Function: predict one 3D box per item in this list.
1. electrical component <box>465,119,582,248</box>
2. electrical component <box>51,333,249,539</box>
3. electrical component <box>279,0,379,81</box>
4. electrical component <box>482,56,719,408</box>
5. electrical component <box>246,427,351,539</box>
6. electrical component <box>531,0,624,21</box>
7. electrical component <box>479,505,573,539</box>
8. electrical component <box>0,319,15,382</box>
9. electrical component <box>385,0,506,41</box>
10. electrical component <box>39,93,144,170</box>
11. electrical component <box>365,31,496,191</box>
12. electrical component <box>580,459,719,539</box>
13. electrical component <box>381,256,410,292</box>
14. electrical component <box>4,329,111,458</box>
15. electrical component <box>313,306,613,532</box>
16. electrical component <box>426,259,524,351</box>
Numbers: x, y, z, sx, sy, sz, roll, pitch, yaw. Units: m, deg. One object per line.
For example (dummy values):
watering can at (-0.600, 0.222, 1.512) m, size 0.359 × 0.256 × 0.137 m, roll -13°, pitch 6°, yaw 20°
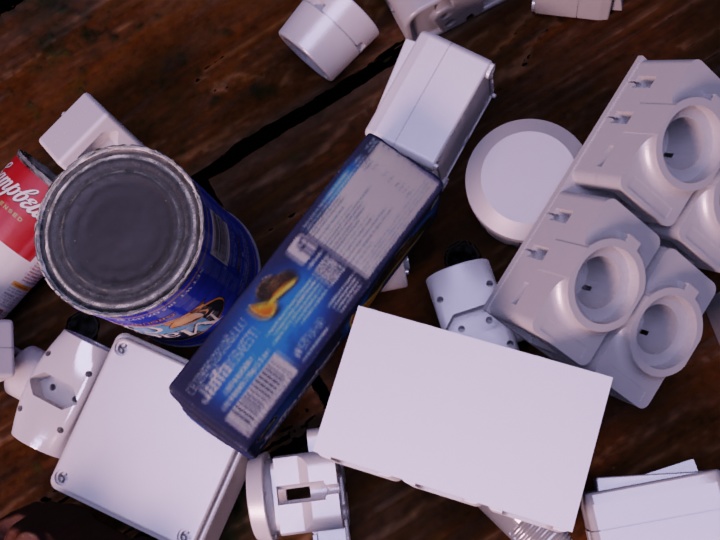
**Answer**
electrical component at (0.110, -0.054, 0.701) m, size 0.080 × 0.051 × 0.080 m, roll -2°, pitch 79°, yaw 8°
electrical component at (-0.126, 0.112, 0.700) m, size 0.109 × 0.056 × 0.108 m, roll 22°, pitch 83°, yaw 12°
electrical component at (-0.023, -0.164, 0.741) m, size 0.055 × 0.055 × 0.047 m, roll 42°, pitch 91°, yaw 13°
electrical component at (0.174, -0.023, 0.654) m, size 0.105 × 0.060 × 0.186 m, roll 35°, pitch 84°, yaw -26°
electrical component at (-0.039, 0.142, 0.682) m, size 0.057 × 0.058 × 0.078 m, roll -8°, pitch 79°, yaw 4°
electrical component at (0.148, -0.211, 0.703) m, size 0.061 × 0.096 × 0.061 m, roll 9°, pitch 81°, yaw 9°
electrical component at (0.099, 0.142, 0.668) m, size 0.081 × 0.043 × 0.043 m, roll 43°, pitch 88°, yaw 13°
electrical component at (-0.265, 0.077, 0.710) m, size 0.083 × 0.047 × 0.075 m, roll -20°, pitch 72°, yaw 50°
electrical component at (0.061, -0.206, 0.737) m, size 0.095 × 0.053 × 0.059 m, roll -27°, pitch 77°, yaw 2°
electrical component at (-0.186, -0.088, 0.748) m, size 0.047 × 0.065 × 0.077 m, roll -46°, pitch 47°, yaw -2°
electrical component at (0.042, -0.100, 0.715) m, size 0.061 × 0.061 × 0.096 m, roll 28°, pitch 84°, yaw 12°
electrical component at (0.184, 0.148, 0.645) m, size 0.096 × 0.061 × 0.061 m, roll -12°, pitch 77°, yaw 6°
electrical component at (0.000, 0.000, 0.712) m, size 0.065 × 0.044 × 0.044 m, roll -11°, pitch 78°, yaw 1°
electrical component at (-0.212, 0.076, 0.726) m, size 0.079 × 0.043 × 0.077 m, roll 24°, pitch 84°, yaw 15°
electrical component at (0.060, 0.088, 0.629) m, size 0.150 × 0.061 × 0.089 m, roll 15°, pitch 78°, yaw 11°
electrical component at (0.092, 0.030, 0.691) m, size 0.079 × 0.043 × 0.077 m, roll -18°, pitch 77°, yaw 4°
